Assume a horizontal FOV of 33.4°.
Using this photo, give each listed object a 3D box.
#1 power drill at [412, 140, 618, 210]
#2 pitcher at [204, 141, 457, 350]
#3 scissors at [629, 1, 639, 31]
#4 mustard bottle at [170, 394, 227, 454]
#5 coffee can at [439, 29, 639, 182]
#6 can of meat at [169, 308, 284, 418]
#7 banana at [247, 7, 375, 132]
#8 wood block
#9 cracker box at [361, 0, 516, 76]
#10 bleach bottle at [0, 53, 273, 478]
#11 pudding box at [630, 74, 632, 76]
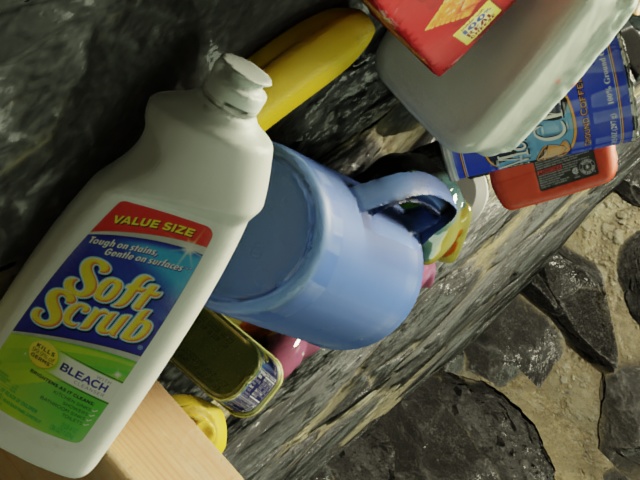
[{"bbox_3d":[0.171,-0.077,0.948,0.184,0.057,0.187,-19,-166,3],"label":"power drill"},{"bbox_3d":[-0.005,0.001,0.737,0.149,0.145,0.242,-69,163,-1],"label":"pitcher"},{"bbox_3d":[0.280,-0.211,0.797,0.096,0.016,0.201,-19,-156,39],"label":"scissors"},{"bbox_3d":[-0.124,0.148,0.805,0.096,0.058,0.192,2,169,-29],"label":"mustard bottle"},{"bbox_3d":[0.156,-0.108,0.800,0.140,0.103,0.102,-12,171,10],"label":"coffee can"},{"bbox_3d":[-0.083,0.086,0.821,0.057,0.102,0.084,-50,164,-7],"label":"can of meat"},{"bbox_3d":[-0.032,-0.080,0.607,0.197,0.037,0.070,-39,170,-19],"label":"banana"},{"bbox_3d":[-0.125,0.159,0.691,0.090,0.206,0.090,-50,165,24],"label":"wood block"},{"bbox_3d":[0.076,-0.182,0.535,0.164,0.072,0.213,-46,166,8],"label":"cracker box"},{"bbox_3d":[-0.106,0.009,0.567,0.251,0.102,0.068,-57,-173,23],"label":"bleach bottle"},{"bbox_3d":[0.194,-0.153,0.892,0.113,0.090,0.039,-26,170,-21],"label":"pudding box"}]
